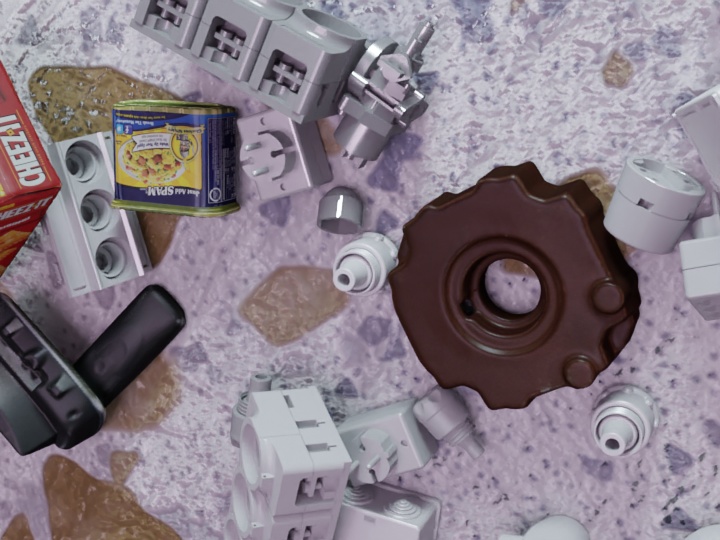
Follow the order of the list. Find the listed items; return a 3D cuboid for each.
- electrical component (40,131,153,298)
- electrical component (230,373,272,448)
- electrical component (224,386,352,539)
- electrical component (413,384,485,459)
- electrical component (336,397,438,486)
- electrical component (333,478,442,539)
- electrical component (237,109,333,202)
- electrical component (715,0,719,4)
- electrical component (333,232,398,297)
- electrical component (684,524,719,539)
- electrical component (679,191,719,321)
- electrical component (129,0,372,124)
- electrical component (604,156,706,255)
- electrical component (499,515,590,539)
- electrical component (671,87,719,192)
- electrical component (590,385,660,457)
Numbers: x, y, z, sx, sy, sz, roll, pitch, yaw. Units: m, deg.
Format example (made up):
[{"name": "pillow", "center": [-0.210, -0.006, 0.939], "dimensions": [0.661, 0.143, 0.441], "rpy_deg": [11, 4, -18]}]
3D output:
[{"name": "electrical component", "center": [-0.229, -0.046, 0.889], "dimensions": [0.063, 0.079, 0.121], "rpy_deg": [-7, 102, 47]}, {"name": "electrical component", "center": [-0.084, 0.116, 0.882], "dimensions": [0.043, 0.043, 0.062], "rpy_deg": [12, 107, 20]}, {"name": "electrical component", "center": [-0.063, 0.178, 0.840], "dimensions": [0.089, 0.062, 0.150], "rpy_deg": [-122, 37, -50]}, {"name": "electrical component", "center": [0.071, 0.118, 0.822], "dimensions": [0.035, 0.035, 0.061], "rpy_deg": [-42, 87, 26]}, {"name": "electrical component", "center": [0.013, 0.139, 0.828], "dimensions": [0.066, 0.077, 0.047], "rpy_deg": [-20, 95, 26]}, {"name": "electrical component", "center": [0.012, 0.222, 0.866], "dimensions": [0.100, 0.048, 0.099], "rpy_deg": [13, 108, 20]}, {"name": "electrical component", "center": [-0.064, -0.086, 0.802], "dimensions": [0.047, 0.077, 0.065], "rpy_deg": [-13, 98, 25]}, {"name": "electrical component", "center": [0.266, -0.181, 0.654], "dimensions": [0.077, 0.043, 0.079], "rpy_deg": [39, 115, 9]}, {"name": "electrical component", "center": [0.000, 0.000, 0.805], "dimensions": [0.048, 0.062, 0.048], "rpy_deg": [6, 106, 22]}, {"name": "electrical component", "center": [0.260, 0.229, 0.753], "dimensions": [0.099, 0.064, 0.099], "rpy_deg": [6, 106, 22]}, {"name": "electrical component", "center": [0.238, -0.013, 0.703], "dimensions": [0.047, 0.066, 0.076], "rpy_deg": [-11, 70, 25]}, {"name": "electrical component", "center": [-0.074, -0.172, 0.776], "dimensions": [0.150, 0.089, 0.061], "rpy_deg": [31, 113, 13]}, {"name": "electrical component", "center": [0.194, -0.042, 0.716], "dimensions": [0.055, 0.055, 0.047], "rpy_deg": [27, 116, 15]}, {"name": "electrical component", "center": [0.125, 0.217, 0.800], "dimensions": [0.079, 0.077, 0.044], "rpy_deg": [1, 104, 23]}, {"name": "electrical component", "center": [0.244, -0.091, 0.668], "dimensions": [0.061, 0.096, 0.061], "rpy_deg": [-31, 90, -1]}, {"name": "electrical component", "center": [0.183, 0.111, 0.756], "dimensions": [0.048, 0.062, 0.048], "rpy_deg": [6, 106, 22]}]
